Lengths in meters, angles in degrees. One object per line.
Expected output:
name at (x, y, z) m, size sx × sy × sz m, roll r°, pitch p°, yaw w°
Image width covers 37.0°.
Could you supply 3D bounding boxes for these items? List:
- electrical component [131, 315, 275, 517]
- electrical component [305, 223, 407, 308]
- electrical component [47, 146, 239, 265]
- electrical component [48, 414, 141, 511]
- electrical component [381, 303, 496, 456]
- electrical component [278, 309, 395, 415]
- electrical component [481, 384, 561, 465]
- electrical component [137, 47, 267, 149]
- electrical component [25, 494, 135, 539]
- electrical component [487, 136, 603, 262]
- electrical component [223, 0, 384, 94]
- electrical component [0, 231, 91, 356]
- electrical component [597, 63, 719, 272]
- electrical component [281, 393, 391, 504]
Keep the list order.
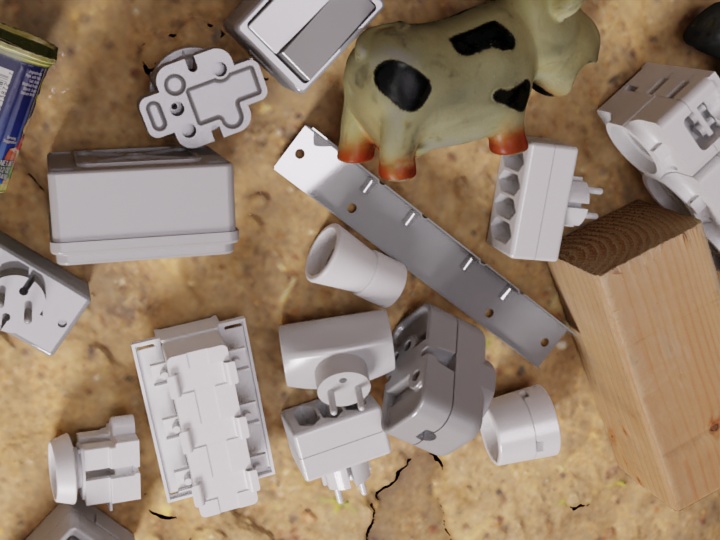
electrical component at (-0.105, 0.101, 0.740) m, size 0.079 × 0.063 × 0.121 m, roll -13°, pitch 108°, yaw -13°
electrical component at (0.000, 0.000, 0.757) m, size 0.065 × 0.044 × 0.044 m, roll 26°, pitch 96°, yaw -26°
electrical component at (-0.138, -0.044, 0.667) m, size 0.109 × 0.109 × 0.056 m, roll -4°, pitch 103°, yaw -15°
electrical component at (-0.182, 0.134, 0.736) m, size 0.055 × 0.048 × 0.066 m, roll -5°, pitch 106°, yaw -23°
electrical component at (0.057, 0.079, 0.766) m, size 0.059 × 0.095 × 0.054 m, roll 27°, pitch 137°, yaw -21°
electrical component at (-0.014, 0.067, 0.744) m, size 0.077 × 0.079 × 0.043 m, roll -9°, pitch 136°, yaw -4°
electrical component at (0.120, 0.119, 0.818) m, size 0.047 × 0.055 × 0.055 m, roll -12°, pitch 108°, yaw -10°
electrical component at (-0.103, -0.112, 0.686) m, size 0.078 × 0.057 × 0.058 m, roll -22°, pitch 110°, yaw -10°
electrical component at (-0.207, 0.215, 0.742) m, size 0.096 × 0.061 × 0.062 m, roll -47°, pitch 112°, yaw 0°
electrical component at (0.141, -0.051, 0.781) m, size 0.076 × 0.047 × 0.083 m, roll 4°, pitch 103°, yaw -17°
electrical component at (-0.031, -0.168, 0.691) m, size 0.096 × 0.061 × 0.062 m, roll -47°, pitch 112°, yaw 0°
electrical component at (-0.217, 0.016, 0.677) m, size 0.083 × 0.076 × 0.047 m, roll 34°, pitch 93°, yaw -22°
electrical component at (0.248, -0.071, 0.784) m, size 0.062 × 0.089 × 0.150 m, roll -43°, pitch 112°, yaw -2°
electrical component at (-0.014, 0.134, 0.785) m, size 0.066 × 0.047 × 0.076 m, roll -17°, pitch 109°, yaw -12°
